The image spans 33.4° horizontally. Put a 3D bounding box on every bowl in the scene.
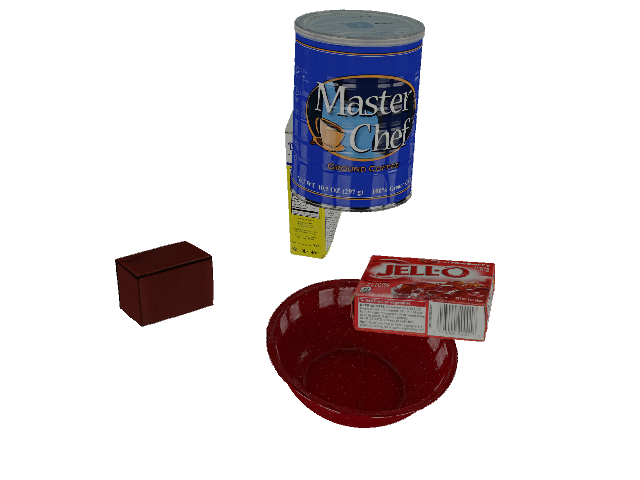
[{"bbox_3d":[0.032,0.105,0.906,0.162,0.055,0.162,4,40,-4],"label":"bowl"}]

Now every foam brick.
[{"bbox_3d":[-0.146,0.039,1.003,0.078,0.051,0.053,-16,25,-30],"label":"foam brick"}]

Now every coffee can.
[{"bbox_3d":[0.028,-0.106,0.862,0.103,0.140,0.103,2,24,-1],"label":"coffee can"}]

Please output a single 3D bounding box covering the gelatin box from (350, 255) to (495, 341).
[{"bbox_3d":[0.070,0.037,0.719,0.089,0.030,0.073,4,21,12],"label":"gelatin box"}]

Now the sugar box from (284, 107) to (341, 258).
[{"bbox_3d":[-0.006,-0.074,1.127,0.048,0.176,0.093,8,46,12],"label":"sugar box"}]
